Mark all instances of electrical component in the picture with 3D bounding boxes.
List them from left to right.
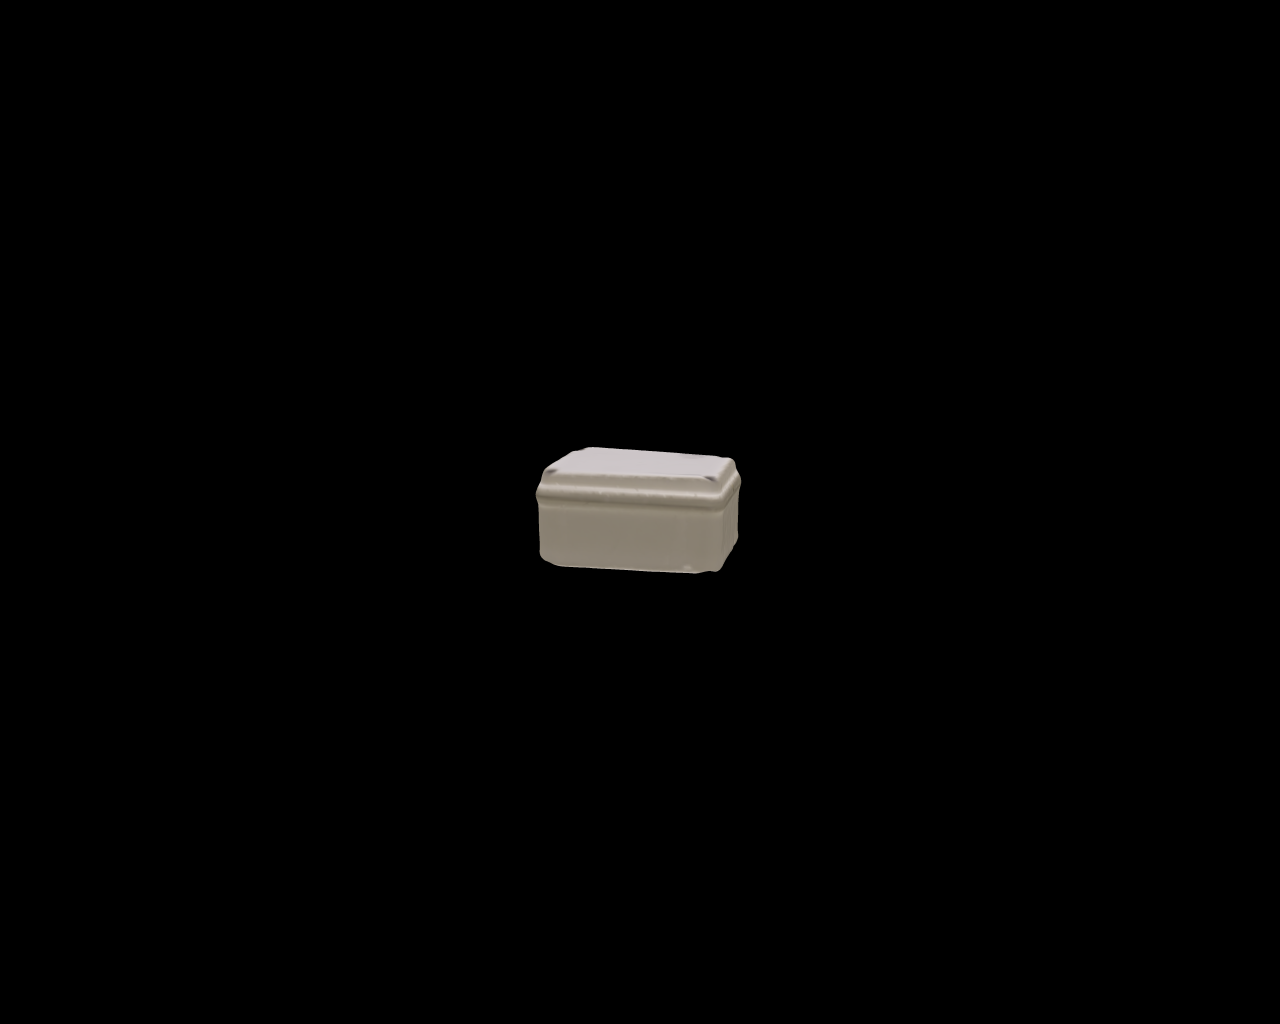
[{"bbox_3d":[0.001,-0.003,0.650,0.113,0.057,0.078,4,16,14],"label":"electrical component"}]
